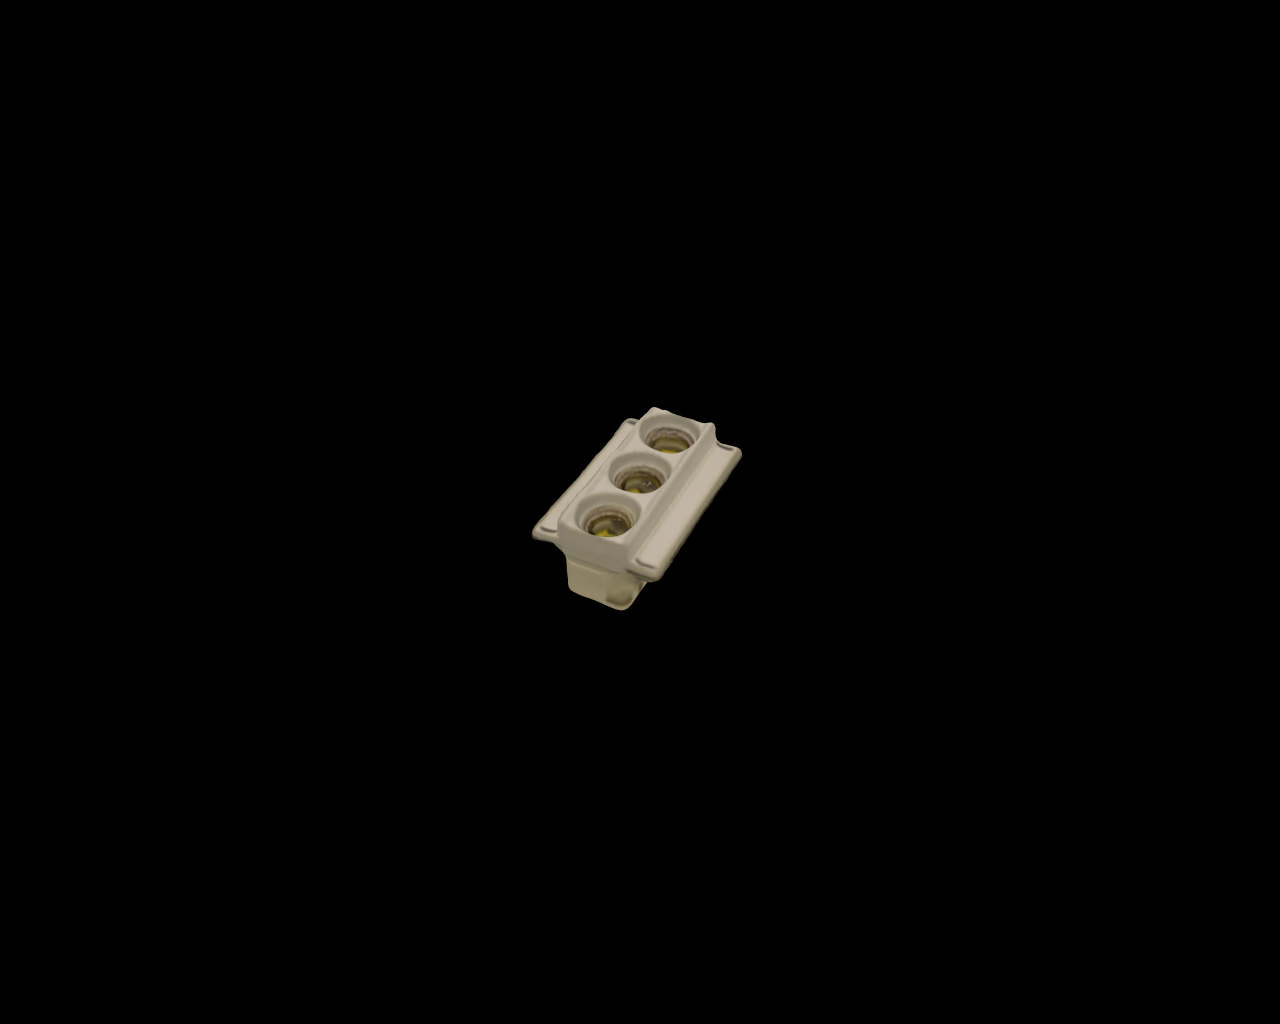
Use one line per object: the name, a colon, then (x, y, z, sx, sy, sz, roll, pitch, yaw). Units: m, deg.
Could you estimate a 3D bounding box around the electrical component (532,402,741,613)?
electrical component: (0.001, -0.003, 0.650, 0.079, 0.063, 0.121, 19, 46, 19)
